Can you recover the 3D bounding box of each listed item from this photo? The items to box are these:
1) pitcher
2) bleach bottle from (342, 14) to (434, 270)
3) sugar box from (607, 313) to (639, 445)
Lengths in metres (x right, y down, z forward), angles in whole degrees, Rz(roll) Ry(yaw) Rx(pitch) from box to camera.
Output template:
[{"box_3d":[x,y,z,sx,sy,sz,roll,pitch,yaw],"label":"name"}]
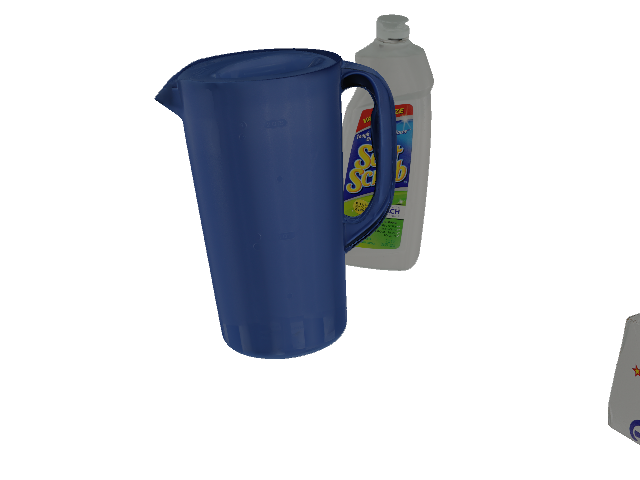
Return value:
[{"box_3d":[-0.029,-0.032,0.873,0.149,0.243,0.144,14,28,42],"label":"pitcher"},{"box_3d":[0.057,-0.096,1.050,0.103,0.251,0.068,7,28,12],"label":"bleach bottle"},{"box_3d":[0.279,0.123,0.718,0.048,0.093,0.176,-15,29,-37],"label":"sugar box"}]
